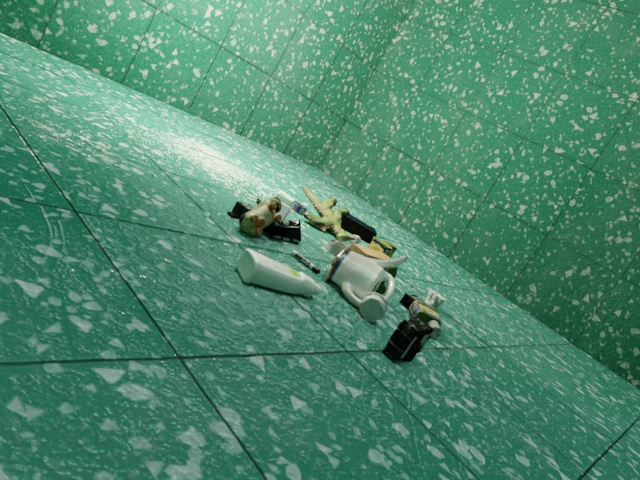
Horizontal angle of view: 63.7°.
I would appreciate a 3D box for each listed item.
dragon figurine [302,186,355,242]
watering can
[{"bbox_3d":[0.007,-0.121,2.400,0.414,0.120,0.244,39,23,19],"label":"dragon figurine"},{"bbox_3d":[0.156,0.102,1.715,0.225,0.102,0.354,30,37,11],"label":"watering can"}]
